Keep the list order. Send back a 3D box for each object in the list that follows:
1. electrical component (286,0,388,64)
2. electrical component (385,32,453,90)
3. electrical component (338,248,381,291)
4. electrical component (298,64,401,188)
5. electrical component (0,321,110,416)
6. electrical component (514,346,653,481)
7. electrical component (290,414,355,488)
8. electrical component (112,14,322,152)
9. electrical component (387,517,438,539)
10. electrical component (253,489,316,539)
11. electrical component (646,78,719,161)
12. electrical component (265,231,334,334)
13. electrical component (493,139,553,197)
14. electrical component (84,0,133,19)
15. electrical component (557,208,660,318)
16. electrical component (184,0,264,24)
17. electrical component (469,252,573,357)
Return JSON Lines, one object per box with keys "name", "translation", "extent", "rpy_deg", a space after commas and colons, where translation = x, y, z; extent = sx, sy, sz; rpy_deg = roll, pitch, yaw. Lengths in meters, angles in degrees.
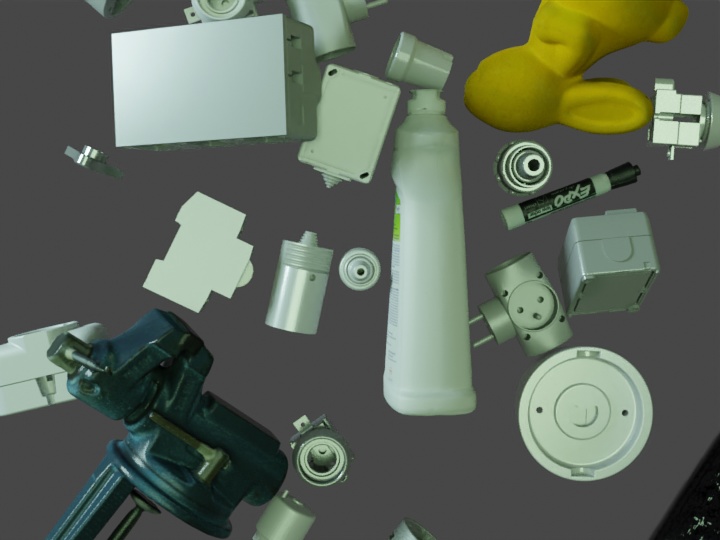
{"name": "electrical component", "translation": [-0.018, -0.216, 0.873], "extent": [0.079, 0.043, 0.077], "rpy_deg": [-18, 93, -1]}
{"name": "electrical component", "translation": [0.048, -0.168, 0.879], "extent": [0.046, 0.040, 0.040], "rpy_deg": [20, 92, -8]}
{"name": "electrical component", "translation": [0.000, 0.000, 0.874], "extent": [0.035, 0.061, 0.035], "rpy_deg": [0, 93, -1]}
{"name": "electrical component", "translation": [-0.010, -0.113, 0.873], "extent": [0.062, 0.061, 0.096], "rpy_deg": [19, 100, -2]}
{"name": "electrical component", "translation": [-0.251, 0.077, 0.875], "extent": [0.095, 0.053, 0.059], "rpy_deg": [-13, 93, -1]}
{"name": "electrical component", "translation": [0.179, 0.113, 0.885], "extent": [0.108, 0.060, 0.108], "rpy_deg": [0, 93, -2]}
{"name": "electrical component", "translation": [-0.031, 0.151, 0.884], "extent": [0.048, 0.055, 0.066], "rpy_deg": [-35, 93, 0]}
{"name": "electrical component", "translation": [-0.111, -0.142, 0.836], "extent": [0.150, 0.062, 0.089], "rpy_deg": [-1, 92, 23]}
{"name": "electrical component", "translation": [0.042, 0.241, 0.891], "extent": [0.055, 0.055, 0.047], "rpy_deg": [41, 95, -3]}
{"name": "electrical component", "translation": [-0.069, 0.221, 0.894], "extent": [0.040, 0.040, 0.078], "rpy_deg": [31, 92, -3]}
{"name": "electrical component", "translation": [0.268, -0.123, 0.884], "extent": [0.055, 0.048, 0.066], "rpy_deg": [4, 93, 6]}
{"name": "electrical component", "translation": [-0.049, 0.008, 0.882], "extent": [0.043, 0.043, 0.081], "rpy_deg": [12, 92, -2]}
{"name": "electrical component", "translation": [0.136, -0.084, 0.873], "extent": [0.048, 0.062, 0.048], "rpy_deg": [0, 93, -2]}
{"name": "electrical component", "translation": [-0.206, -0.238, 0.862], "extent": [0.047, 0.055, 0.055], "rpy_deg": [37, 91, 1]}
{"name": "electrical component", "translation": [0.197, -0.004, 0.871], "extent": [0.062, 0.096, 0.061], "rpy_deg": [-5, 65, -1]}
{"name": "electrical component", "translation": [-0.110, -0.216, 0.864], "extent": [0.066, 0.055, 0.048], "rpy_deg": [-20, 93, 0]}
{"name": "electrical component", "translation": [0.123, 0.037, 0.888], "extent": [0.079, 0.044, 0.077], "rpy_deg": [-27, 93, 0]}
